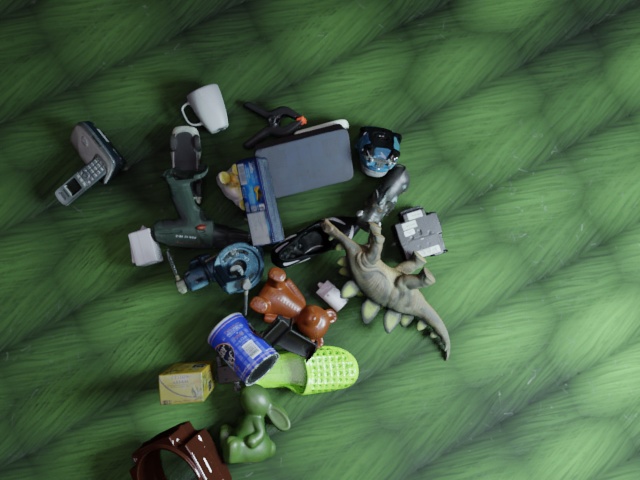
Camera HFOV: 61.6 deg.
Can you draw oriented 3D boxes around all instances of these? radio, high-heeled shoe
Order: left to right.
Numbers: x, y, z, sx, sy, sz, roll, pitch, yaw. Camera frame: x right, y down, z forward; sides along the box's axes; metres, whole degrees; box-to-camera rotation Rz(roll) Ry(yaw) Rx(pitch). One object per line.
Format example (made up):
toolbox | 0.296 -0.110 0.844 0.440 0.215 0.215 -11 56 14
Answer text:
radio | -0.037 -0.191 1.314 0.230 0.073 0.131 -14 112 -1
high-heeled shoe | -0.003 -0.004 1.283 0.249 0.145 0.086 -27 88 -3

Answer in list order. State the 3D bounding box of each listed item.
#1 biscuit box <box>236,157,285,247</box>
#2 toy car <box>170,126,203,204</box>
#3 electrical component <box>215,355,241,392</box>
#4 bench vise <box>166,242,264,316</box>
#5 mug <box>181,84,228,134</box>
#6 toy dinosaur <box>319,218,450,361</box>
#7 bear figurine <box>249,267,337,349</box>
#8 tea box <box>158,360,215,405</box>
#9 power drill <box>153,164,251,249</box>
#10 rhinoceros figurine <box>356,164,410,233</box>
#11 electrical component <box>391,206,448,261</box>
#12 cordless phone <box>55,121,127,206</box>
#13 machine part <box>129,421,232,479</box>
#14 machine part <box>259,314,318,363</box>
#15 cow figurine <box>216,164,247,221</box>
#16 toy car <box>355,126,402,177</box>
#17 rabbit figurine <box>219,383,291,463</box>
biscuit box | -0.138 -0.089 1.239 0.059 0.063 0.202 -10 92 21
toy car | -0.331 -0.182 1.331 0.073 0.056 0.201 -2 87 -9
electrical component | -0.223 0.325 1.307 0.063 0.021 0.094 -9 86 -3
bench vise | -0.218 0.076 1.223 0.224 0.241 0.128 -12 108 -19
mug | -0.282 -0.316 1.332 0.109 0.081 0.107 -27 96 -9
toy dinosaur | 0.173 0.114 1.278 0.471 0.105 0.198 39 112 -8
bear figurine | -0.058 0.168 1.277 0.196 0.132 0.120 32 75 7
tea box | -0.301 0.323 1.230 0.098 0.169 0.068 -4 85 -4
power drill | -0.288 -0.074 1.283 0.232 0.086 0.207 -4 122 0
rhinoceros figurine | 0.158 -0.098 1.317 0.073 0.112 0.190 38 77 -1
electrical component | 0.244 -0.015 1.339 0.115 0.058 0.134 -15 86 -6
cordless phone | -0.585 -0.182 1.308 0.184 0.089 0.146 -39 88 -1
machine part | -0.318 0.531 1.214 0.201 0.087 0.201 -30 87 25
machine part | -0.064 0.227 1.239 0.138 0.039 0.084 37 104 -23
cow figurine | -0.187 -0.102 1.318 0.068 0.098 0.167 -41 103 -21
toy car | 0.142 -0.208 1.325 0.109 0.162 0.102 9 129 -6
rabbit figurine | -0.149 0.422 1.253 0.159 0.121 0.170 8 88 -9
